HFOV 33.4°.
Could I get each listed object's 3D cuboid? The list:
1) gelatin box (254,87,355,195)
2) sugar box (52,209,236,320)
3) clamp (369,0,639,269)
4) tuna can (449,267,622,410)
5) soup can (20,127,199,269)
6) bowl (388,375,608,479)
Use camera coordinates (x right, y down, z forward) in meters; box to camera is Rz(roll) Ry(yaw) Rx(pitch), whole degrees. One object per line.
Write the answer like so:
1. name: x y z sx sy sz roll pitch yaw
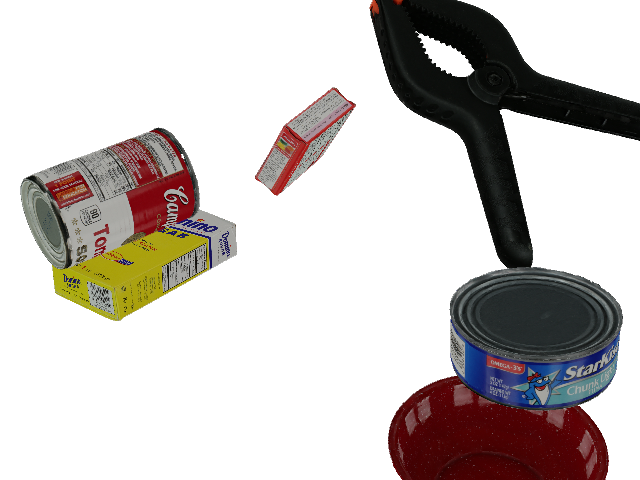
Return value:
1. gelatin box: -0.014 -0.091 0.970 0.089 0.030 0.073 -45 -7 -44
2. sugar box: -0.177 0.017 1.096 0.093 0.048 0.175 20 36 31
3. clamp: 0.106 -0.087 0.692 0.210 0.164 0.036 39 -28 7
4. tuna can: 0.109 0.049 0.545 0.086 0.034 0.086 -3 28 1
5. soup can: -0.143 -0.029 0.728 0.102 0.068 0.069 -25 13 -29
6. bowl: 0.131 0.171 0.804 0.162 0.055 0.162 -1 34 0
